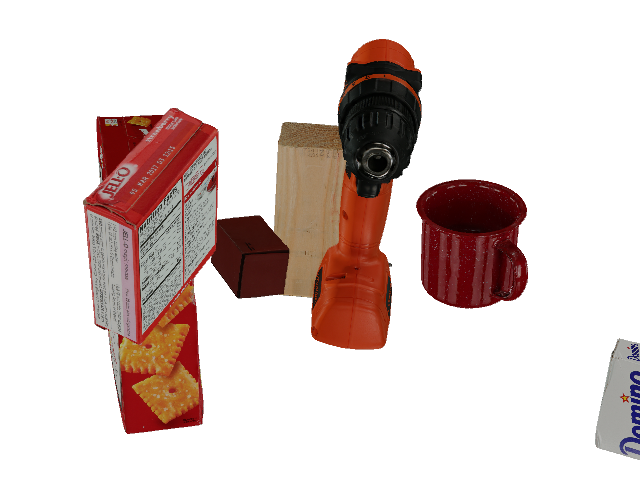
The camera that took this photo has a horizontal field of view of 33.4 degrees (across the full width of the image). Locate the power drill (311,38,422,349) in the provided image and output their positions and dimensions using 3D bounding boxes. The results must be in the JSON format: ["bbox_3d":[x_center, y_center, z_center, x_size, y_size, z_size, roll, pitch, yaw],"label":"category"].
[{"bbox_3d":[0.031,-0.024,0.707,0.057,0.188,0.184,9,27,2],"label":"power drill"}]

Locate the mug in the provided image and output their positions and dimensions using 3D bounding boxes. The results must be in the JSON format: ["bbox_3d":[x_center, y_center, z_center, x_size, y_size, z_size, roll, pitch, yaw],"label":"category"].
[{"bbox_3d":[0.136,0.010,0.916,0.093,0.081,0.117,-22,38,-28],"label":"mug"}]

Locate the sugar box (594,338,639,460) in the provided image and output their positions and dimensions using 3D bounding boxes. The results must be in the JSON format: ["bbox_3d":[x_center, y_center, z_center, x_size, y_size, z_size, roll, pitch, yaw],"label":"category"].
[{"bbox_3d":[0.323,0.150,0.883,0.176,0.093,0.048,12,24,19],"label":"sugar box"}]

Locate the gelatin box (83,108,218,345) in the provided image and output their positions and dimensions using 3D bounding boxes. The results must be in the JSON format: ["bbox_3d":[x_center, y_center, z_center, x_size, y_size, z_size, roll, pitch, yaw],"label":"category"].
[{"bbox_3d":[-0.079,-0.006,0.504,0.030,0.089,0.073,23,49,14],"label":"gelatin box"}]

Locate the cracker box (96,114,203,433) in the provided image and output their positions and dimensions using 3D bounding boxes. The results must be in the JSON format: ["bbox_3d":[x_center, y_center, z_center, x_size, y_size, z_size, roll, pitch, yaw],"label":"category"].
[{"bbox_3d":[-0.140,0.023,0.875,0.072,0.214,0.164,-4,26,-13],"label":"cracker box"}]

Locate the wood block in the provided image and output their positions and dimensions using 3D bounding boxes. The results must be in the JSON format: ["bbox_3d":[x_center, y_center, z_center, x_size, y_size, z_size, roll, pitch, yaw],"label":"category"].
[{"bbox_3d":[-0.013,-0.039,1.373,0.090,0.206,0.091,4,26,0],"label":"wood block"}]

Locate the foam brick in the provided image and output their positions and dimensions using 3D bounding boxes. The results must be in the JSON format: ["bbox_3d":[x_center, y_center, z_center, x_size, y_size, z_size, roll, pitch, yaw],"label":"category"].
[{"bbox_3d":[-0.072,0.016,1.071,0.052,0.051,0.078,-5,29,-25],"label":"foam brick"}]
